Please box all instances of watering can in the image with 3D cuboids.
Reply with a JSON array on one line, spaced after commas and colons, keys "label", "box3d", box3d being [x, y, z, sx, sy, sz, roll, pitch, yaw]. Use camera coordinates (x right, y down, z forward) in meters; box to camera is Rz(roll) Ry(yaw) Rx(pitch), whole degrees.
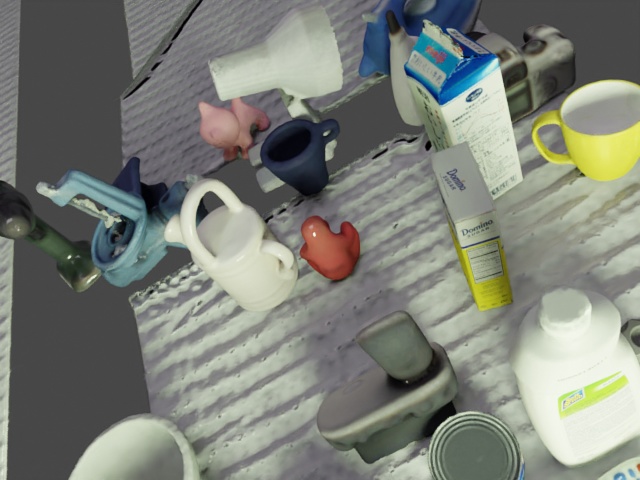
[{"label": "watering can", "box3d": [-0.117, 0.004, 0.714, 0.172, 0.195, 0.101, -12, 52, 19]}]

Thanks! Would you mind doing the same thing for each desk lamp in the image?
[{"label": "desk lamp", "box3d": [-0.049, -0.202, 0.815, 0.203, 0.214, 0.117, -29, 49, 5]}]

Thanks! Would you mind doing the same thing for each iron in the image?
[{"label": "iron", "box3d": [0.156, -0.359, 0.872, 0.118, 0.142, 0.258, 28, 73, 38]}]

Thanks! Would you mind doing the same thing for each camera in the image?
[{"label": "camera", "box3d": [0.244, -0.241, 0.769, 0.143, 0.101, 0.136, -30, 49, 5]}]

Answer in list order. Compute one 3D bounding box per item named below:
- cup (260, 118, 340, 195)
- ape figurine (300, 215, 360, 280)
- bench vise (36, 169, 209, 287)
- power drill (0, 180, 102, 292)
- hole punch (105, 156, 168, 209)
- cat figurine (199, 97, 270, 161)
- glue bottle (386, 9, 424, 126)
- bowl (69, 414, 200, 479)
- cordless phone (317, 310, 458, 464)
[{"label": "cup", "box3d": [-0.014, -0.116, 0.815, 0.117, 0.095, 0.091, -29, 49, 5]}, {"label": "ape figurine", "box3d": [0.007, 0.003, 0.720, 0.077, 0.092, 0.076, -15, 52, 17]}, {"label": "bench vise", "box3d": [-0.270, -0.049, 0.813, 0.207, 0.220, 0.121, -45, 49, -9]}, {"label": "power drill", "box3d": [-0.428, -0.010, 0.873, 0.228, 0.209, 0.076, 28, 73, 38]}, {"label": "hole punch", "box3d": [-0.309, -0.064, 0.930, 0.101, 0.091, 0.108, -26, 49, 8]}, {"label": "cat figurine", "box3d": [-0.147, -0.189, 0.919, 0.067, 0.118, 0.128, 1, 58, 28]}, {"label": "glue bottle", "box3d": [0.121, -0.241, 0.783, 0.037, 0.174, 0.078, 19, 67, 36]}, {"label": "bowl", "box3d": [-0.194, 0.284, 0.631, 0.167, 0.075, 0.167, -13, 52, 18]}, {"label": "cordless phone", "box3d": [0.049, 0.130, 0.545, 0.147, 0.186, 0.094, -32, 49, 3]}]
